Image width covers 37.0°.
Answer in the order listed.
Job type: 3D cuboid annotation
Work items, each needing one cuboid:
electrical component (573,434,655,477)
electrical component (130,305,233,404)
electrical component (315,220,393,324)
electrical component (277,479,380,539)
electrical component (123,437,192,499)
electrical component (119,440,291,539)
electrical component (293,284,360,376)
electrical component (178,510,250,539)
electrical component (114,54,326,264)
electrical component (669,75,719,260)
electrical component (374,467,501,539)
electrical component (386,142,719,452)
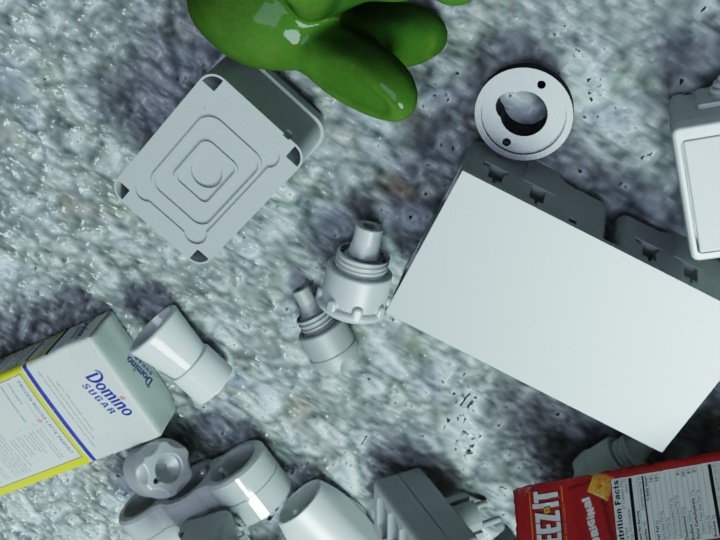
[{"bbox_3d":[0.172,0.124,0.706,0.035,0.035,0.061,45,117,-11],"label":"electrical component"},{"bbox_3d":[-0.121,0.061,0.747,0.044,0.044,0.065,-36,109,28],"label":"electrical component"},{"bbox_3d":[0.000,0.000,0.679,0.048,0.048,0.062,16,114,6],"label":"electrical component"},{"bbox_3d":[-0.032,0.204,0.799,0.079,0.044,0.077,-35,105,28],"label":"electrical component"},{"bbox_3d":[-0.153,0.145,0.790,0.043,0.043,0.062,54,148,-16],"label":"electrical component"},{"bbox_3d":[-0.107,0.185,0.804,0.138,0.052,0.073,-26,109,26],"label":"electrical component"},{"bbox_3d":[-0.026,0.038,0.712,0.035,0.035,0.061,-19,109,24],"label":"electrical component"},{"bbox_3d":[-0.108,0.203,0.744,0.081,0.063,0.042,-20,110,23],"label":"electrical component"},{"bbox_3d":[-0.084,-0.070,0.654,0.078,0.057,0.113,42,120,-9],"label":"electrical component"},{"bbox_3d":[0.203,-0.059,0.580,0.062,0.061,0.096,-8,116,19],"label":"electrical component"},{"bbox_3d":[0.061,0.178,0.748,0.076,0.083,0.047,-13,121,-22],"label":"electrical component"},{"bbox_3d":[0.125,0.013,0.642,0.186,0.060,0.105,27,122,-1],"label":"electrical component"}]
